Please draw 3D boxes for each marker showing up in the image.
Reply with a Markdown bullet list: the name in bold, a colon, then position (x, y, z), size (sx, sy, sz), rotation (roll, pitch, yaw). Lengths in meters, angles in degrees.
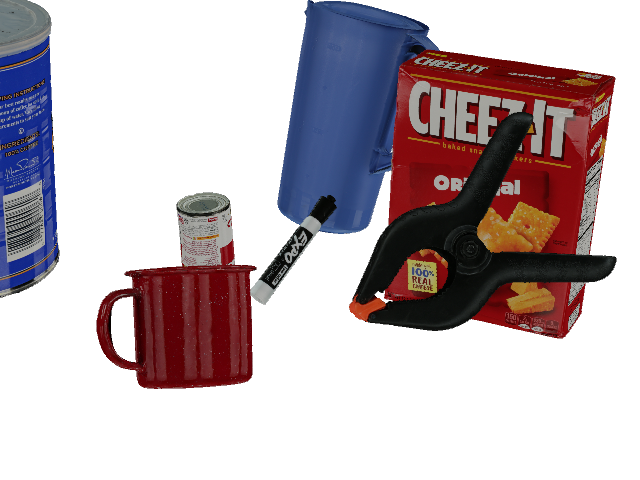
- **marker**: position (-0.024, 0.007, 0.992), size (0.020, 0.121, 0.020), rotation (34, -15, 10)

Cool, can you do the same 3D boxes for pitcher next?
- **pitcher**: position (0.035, -0.131, 1.162), size (0.145, 0.243, 0.149), rotation (10, 19, -8)

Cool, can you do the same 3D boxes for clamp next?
- **clamp**: position (0.102, 0.012, 0.680), size (0.171, 0.120, 0.039), rotation (-39, -6, -4)

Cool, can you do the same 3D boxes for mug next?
- **mug**: position (-0.099, 0.061, 0.744), size (0.117, 0.081, 0.093), rotation (0, -5, -36)

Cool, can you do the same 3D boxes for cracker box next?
- **cracker box**: position (0.143, -0.038, 0.889), size (0.164, 0.214, 0.072), rotation (13, 27, 24)

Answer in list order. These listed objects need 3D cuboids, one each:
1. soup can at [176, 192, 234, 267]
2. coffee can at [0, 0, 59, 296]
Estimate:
- **soup can**: position (-0.142, -0.001, 1.324), size (0.068, 0.102, 0.068), rotation (-2, 26, 1)
- **coffee can**: position (-0.194, -0.052, 0.572), size (0.103, 0.140, 0.103), rotation (4, 28, -2)
